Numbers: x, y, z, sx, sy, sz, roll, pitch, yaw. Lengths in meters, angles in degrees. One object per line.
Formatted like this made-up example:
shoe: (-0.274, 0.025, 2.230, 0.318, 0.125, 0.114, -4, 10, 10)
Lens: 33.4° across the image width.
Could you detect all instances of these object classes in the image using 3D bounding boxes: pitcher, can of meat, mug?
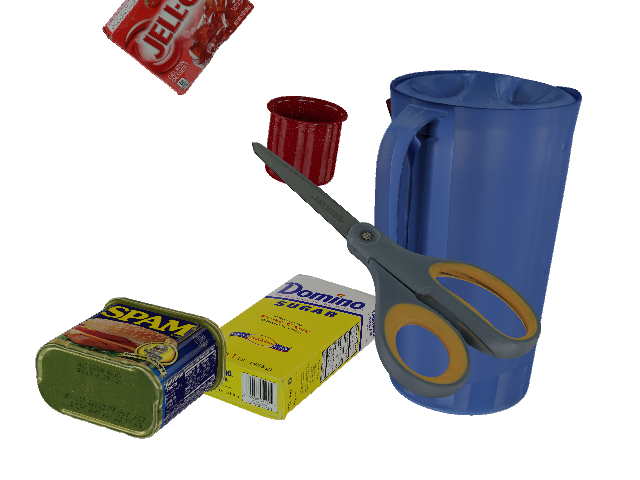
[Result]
pitcher: (0.103, 0.003, 0.778, 0.149, 0.243, 0.145, 1, 19, -5)
can of meat: (-0.128, 0.085, 0.722, 0.102, 0.057, 0.083, 12, 22, 22)
mug: (-0.015, -0.117, 1.239, 0.093, 0.081, 0.117, 17, 27, 17)

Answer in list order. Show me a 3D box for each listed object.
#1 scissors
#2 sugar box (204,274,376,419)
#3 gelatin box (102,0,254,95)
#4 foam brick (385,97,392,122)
scissors: (0.021, 0.016, 0.579, 0.202, 0.016, 0.096, 28, 52, 17)
sugar box: (-0.026, 0.086, 0.924, 0.093, 0.048, 0.175, 16, 29, 25)
gelatin box: (-0.105, -0.165, 0.794, 0.073, 0.089, 0.030, 37, 5, -32)
foam brick: (0.103, -0.101, 0.974, 0.053, 0.078, 0.051, -35, 38, -20)
